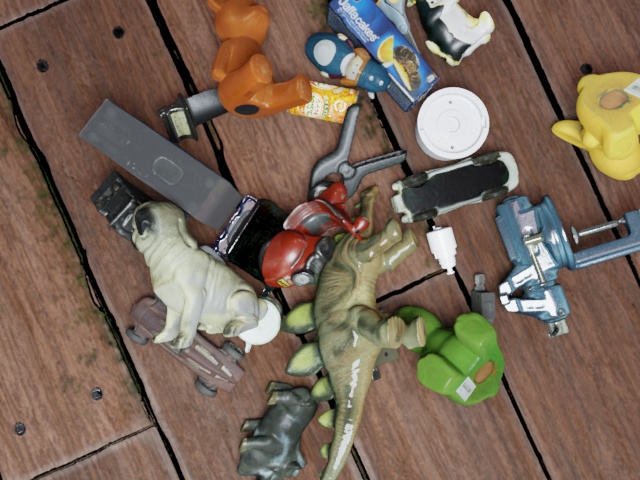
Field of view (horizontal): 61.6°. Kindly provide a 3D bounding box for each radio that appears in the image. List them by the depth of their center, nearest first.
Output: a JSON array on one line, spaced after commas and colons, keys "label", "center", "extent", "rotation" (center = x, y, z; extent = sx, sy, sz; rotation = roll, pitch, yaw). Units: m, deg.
[{"label": "radio", "center": [-0.232, -0.108, 0.798], "extent": [0.230, 0.131, 0.073], "rotation": [33, 87, 0]}]

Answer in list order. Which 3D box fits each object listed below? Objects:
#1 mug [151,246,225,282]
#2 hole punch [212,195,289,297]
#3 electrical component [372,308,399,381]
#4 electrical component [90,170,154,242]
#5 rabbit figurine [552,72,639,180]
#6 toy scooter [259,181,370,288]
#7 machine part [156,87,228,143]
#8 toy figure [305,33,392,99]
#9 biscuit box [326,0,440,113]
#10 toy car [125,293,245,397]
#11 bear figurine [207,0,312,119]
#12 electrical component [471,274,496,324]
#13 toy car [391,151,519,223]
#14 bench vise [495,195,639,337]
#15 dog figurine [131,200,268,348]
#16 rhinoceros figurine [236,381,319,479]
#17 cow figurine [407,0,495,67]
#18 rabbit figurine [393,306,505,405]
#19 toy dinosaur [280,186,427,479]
[{"label": "mug", "center": [-0.182, 0.062, 0.819], "extent": [0.109, 0.081, 0.107], "rotation": [-39, 102, 20]}, {"label": "hole punch", "center": [-0.091, 0.002, 0.827], "extent": [0.115, 0.092, 0.142], "rotation": [38, 78, -31]}, {"label": "electrical component", "center": [0.078, 0.165, 0.841], "extent": [0.078, 0.045, 0.102], "rotation": [-19, 92, -29]}, {"label": "electrical component", "center": [-0.271, -0.039, 0.796], "extent": [0.058, 0.114, 0.134], "rotation": [-47, 46, -2]}, {"label": "rabbit figurine", "center": [0.433, -0.157, 0.805], "extent": [0.122, 0.173, 0.163], "rotation": [-46, 45, -2]}, {"label": "toy scooter", "center": [-0.002, -0.002, 0.750], "extent": [0.075, 0.135, 0.184], "rotation": [44, 76, -38]}, {"label": "machine part", "center": [-0.178, -0.202, 0.835], "extent": [0.139, 0.084, 0.039], "rotation": [-27, 57, -10]}, {"label": "toy figure", "center": [0.041, -0.265, 0.814], "extent": [0.058, 0.064, 0.155], "rotation": [-29, 53, -31]}, {"label": "biscuit box", "center": [0.095, -0.299, 0.839], "extent": [0.059, 0.063, 0.202], "rotation": [-41, 90, -3]}, {"label": "toy car", "center": [-0.208, 0.162, 0.834], "extent": [0.202, 0.053, 0.089], "rotation": [38, 86, 2]}, {"label": "bear figurine", "center": [-0.094, -0.283, 0.787], "extent": [0.132, 0.120, 0.196], "rotation": [-12, 73, 41]}, {"label": "electrical component", "center": [0.253, 0.100, 0.831], "extent": [0.021, 0.063, 0.094], "rotation": [0, 88, -1]}, {"label": "toy car", "center": [0.210, -0.083, 0.840], "extent": [0.202, 0.056, 0.073], "rotation": [-17, 95, 1]}, {"label": "bench vise", "center": [0.375, 0.021, 0.797], "extent": [0.241, 0.128, 0.223], "rotation": [-20, 69, 17]}, {"label": "dog figurine", "center": [-0.160, 0.036, 0.734], "extent": [0.172, 0.121, 0.190], "rotation": [-7, 91, -46]}, {"label": "rhinoceros figurine", "center": [-0.068, 0.312, 0.826], "extent": [0.112, 0.073, 0.190], "rotation": [25, 87, -11]}, {"label": "cow figurine", "center": [0.186, -0.357, 0.841], "extent": [0.098, 0.068, 0.167], "rotation": [-40, 89, 5]}, {"label": "rabbit figurine", "center": [0.187, 0.153, 0.798], "extent": [0.159, 0.170, 0.121], "rotation": [35, 91, -41]}, {"label": "toy dinosaur", "center": [0.044, 0.124, 0.759], "extent": [0.199, 0.105, 0.471], "rotation": [-15, 55, 35]}]
